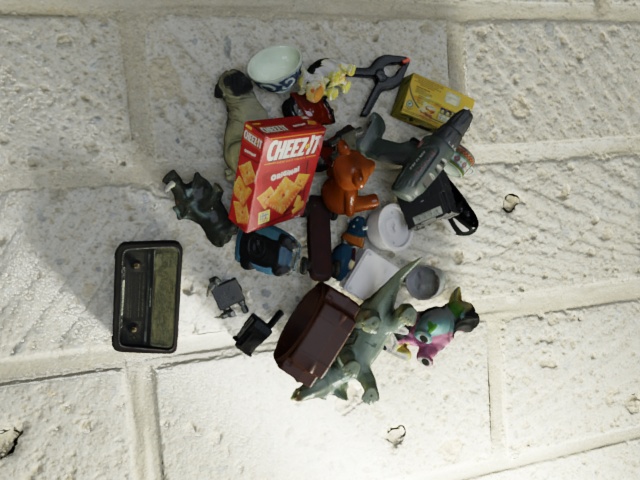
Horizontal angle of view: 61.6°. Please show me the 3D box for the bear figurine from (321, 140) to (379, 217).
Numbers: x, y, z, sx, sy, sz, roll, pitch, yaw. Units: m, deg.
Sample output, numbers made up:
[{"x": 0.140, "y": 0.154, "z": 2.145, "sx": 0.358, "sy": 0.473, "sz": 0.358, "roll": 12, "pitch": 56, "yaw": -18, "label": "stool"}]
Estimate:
[{"x": 0.073, "y": -0.132, "z": 1.126, "sx": 0.132, "sy": 0.195, "sz": 0.120, "roll": -21, "pitch": 73, "yaw": -23, "label": "bear figurine"}]

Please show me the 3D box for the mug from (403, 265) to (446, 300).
[{"x": 0.246, "y": 0.099, "z": 1.263, "sx": 0.107, "sy": 0.110, "sz": 0.080, "roll": 6, "pitch": 85, "yaw": -59, "label": "mug"}]

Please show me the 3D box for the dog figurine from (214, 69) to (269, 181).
[{"x": -0.178, "y": -0.241, "z": 1.126, "sx": 0.172, "sy": 0.121, "sz": 0.190, "roll": -42, "pitch": 91, "yaw": -17, "label": "dog figurine"}]

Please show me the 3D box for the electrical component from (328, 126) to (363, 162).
[{"x": 0.057, "y": -0.209, "z": 1.164, "sx": 0.094, "sy": 0.021, "sz": 0.063, "roll": -31, "pitch": 135, "yaw": -27, "label": "electrical component"}]

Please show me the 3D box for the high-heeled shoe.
[{"x": 0.278, "y": -0.122, "z": 1.227, "sx": 0.086, "sy": 0.145, "sz": 0.248, "roll": -30, "pitch": 103, "yaw": -13, "label": "high-heeled shoe"}]

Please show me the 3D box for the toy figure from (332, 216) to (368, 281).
[{"x": 0.063, "y": 0.017, "z": 1.222, "sx": 0.064, "sy": 0.058, "sz": 0.154, "roll": 28, "pitch": 89, "yaw": 7, "label": "toy figure"}]

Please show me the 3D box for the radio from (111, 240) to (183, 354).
[{"x": -0.355, "y": 0.114, "z": 1.105, "sx": 0.131, "sy": 0.073, "sz": 0.229, "roll": 3, "pitch": 93, "yaw": -16, "label": "radio"}]

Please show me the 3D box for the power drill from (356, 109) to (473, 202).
[{"x": 0.194, "y": -0.209, "z": 1.172, "sx": 0.208, "sy": 0.086, "sz": 0.232, "roll": 29, "pitch": 88, "yaw": 27, "label": "power drill"}]

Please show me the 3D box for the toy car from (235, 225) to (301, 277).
[{"x": -0.097, "y": 0.018, "z": 1.151, "sx": 0.103, "sy": 0.162, "sz": 0.109, "roll": -3, "pitch": 105, "yaw": -58, "label": "toy car"}]

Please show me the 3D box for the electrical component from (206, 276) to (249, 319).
[{"x": -0.204, "y": 0.124, "z": 1.163, "sx": 0.078, "sy": 0.045, "sz": 0.102, "roll": -18, "pitch": 99, "yaw": -12, "label": "electrical component"}]

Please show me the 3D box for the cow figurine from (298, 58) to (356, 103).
[{"x": -0.001, "y": -0.341, "z": 1.130, "sx": 0.098, "sy": 0.167, "sz": 0.068, "roll": 28, "pitch": 127, "yaw": 17, "label": "cow figurine"}]

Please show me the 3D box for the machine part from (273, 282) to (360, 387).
[{"x": -0.013, "y": 0.192, "z": 1.139, "sx": 0.087, "sy": 0.201, "sz": 0.201, "roll": 34, "pitch": 85, "yaw": -12, "label": "machine part"}]

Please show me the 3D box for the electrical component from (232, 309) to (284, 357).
[{"x": -0.134, "y": 0.191, "z": 1.172, "sx": 0.047, "sy": 0.075, "sz": 0.119, "roll": 41, "pitch": 87, "yaw": -15, "label": "electrical component"}]

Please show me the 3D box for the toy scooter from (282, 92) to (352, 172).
[{"x": 0.006, "y": -0.251, "z": 1.180, "sx": 0.135, "sy": 0.075, "sz": 0.183, "roll": -28, "pitch": 104, "yaw": -12, "label": "toy scooter"}]

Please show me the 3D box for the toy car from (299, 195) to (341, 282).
[{"x": -0.002, "y": -0.004, "z": 1.187, "sx": 0.089, "sy": 0.053, "sz": 0.202, "roll": 3, "pitch": 66, "yaw": -14, "label": "toy car"}]

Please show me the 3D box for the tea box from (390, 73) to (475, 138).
[{"x": 0.262, "y": -0.307, "z": 1.249, "sx": 0.169, "sy": 0.068, "sz": 0.098, "roll": 20, "pitch": 88, "yaw": -15, "label": "tea box"}]

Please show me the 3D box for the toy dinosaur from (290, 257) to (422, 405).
[{"x": 0.098, "y": 0.206, "z": 1.168, "sx": 0.131, "sy": 0.192, "sz": 0.404, "roll": 33, "pitch": 89, "yaw": -18, "label": "toy dinosaur"}]

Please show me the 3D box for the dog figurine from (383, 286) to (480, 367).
[{"x": 0.263, "y": 0.191, "z": 1.271, "sx": 0.219, "sy": 0.192, "sz": 0.108, "roll": -34, "pitch": 123, "yaw": -40, "label": "dog figurine"}]

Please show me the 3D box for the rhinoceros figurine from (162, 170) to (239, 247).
[{"x": -0.248, "y": -0.072, "z": 1.128, "sx": 0.112, "sy": 0.073, "sz": 0.190, "roll": -38, "pitch": 105, "yaw": 1, "label": "rhinoceros figurine"}]

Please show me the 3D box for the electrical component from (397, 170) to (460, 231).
[{"x": 0.235, "y": -0.099, "z": 1.201, "sx": 0.058, "sy": 0.115, "sz": 0.134, "roll": 3, "pitch": 69, "yaw": -57, "label": "electrical component"}]
